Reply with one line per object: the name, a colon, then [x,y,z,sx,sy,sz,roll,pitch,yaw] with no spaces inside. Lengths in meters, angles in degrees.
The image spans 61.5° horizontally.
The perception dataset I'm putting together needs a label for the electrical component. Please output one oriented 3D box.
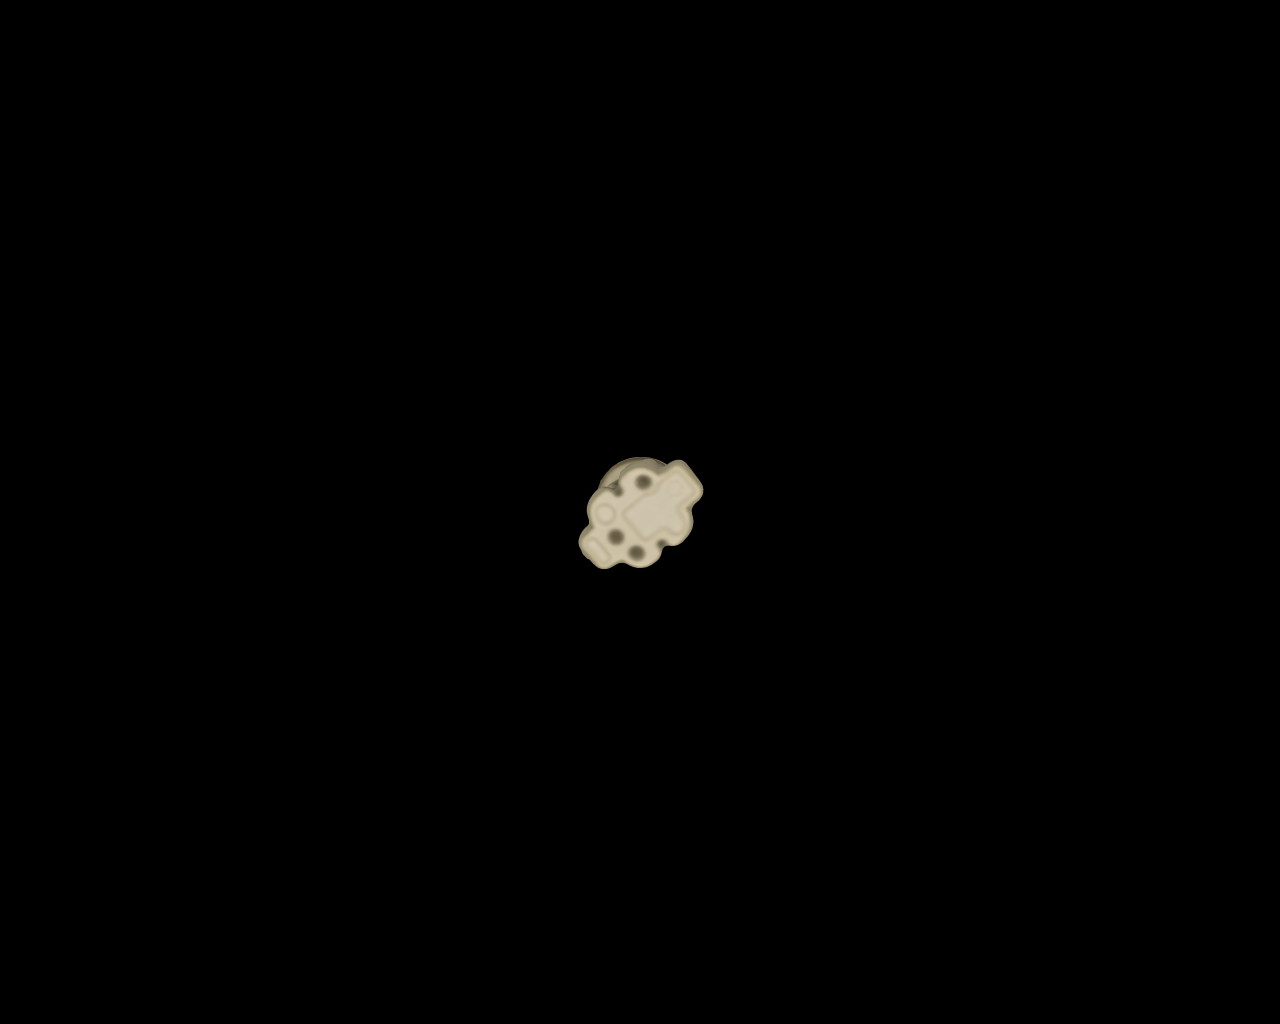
electrical component: [0.001,-0.003,0.650,0.078,0.058,0.057,-38,9,7]
